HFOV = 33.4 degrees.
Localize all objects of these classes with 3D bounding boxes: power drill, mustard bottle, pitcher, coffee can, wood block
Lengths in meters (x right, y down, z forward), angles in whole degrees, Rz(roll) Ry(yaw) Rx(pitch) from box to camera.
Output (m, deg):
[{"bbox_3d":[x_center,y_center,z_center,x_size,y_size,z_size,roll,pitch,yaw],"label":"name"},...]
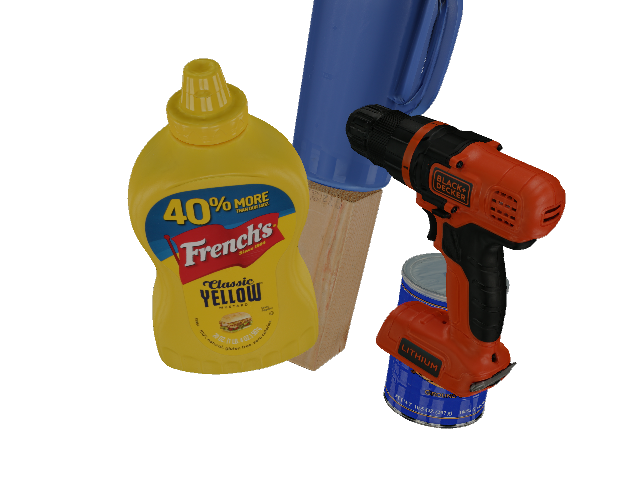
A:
[{"bbox_3d":[0.084,0.006,0.775,0.057,0.188,0.185,-23,38,-35],"label":"power drill"},{"bbox_3d":[-0.053,-0.012,0.579,0.096,0.192,0.058,-6,40,-3],"label":"mustard bottle"},{"bbox_3d":[0.050,-0.174,1.078,0.145,0.243,0.149,12,18,-1],"label":"pitcher"},{"bbox_3d":[0.121,0.096,1.041,0.103,0.140,0.103,6,23,-3],"label":"coffee can"},{"bbox_3d":[-0.006,0.031,1.236,0.090,0.206,0.090,20,20,20],"label":"wood block"}]
